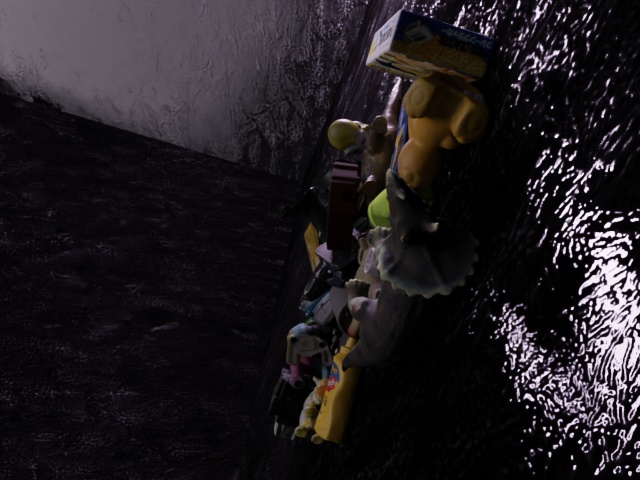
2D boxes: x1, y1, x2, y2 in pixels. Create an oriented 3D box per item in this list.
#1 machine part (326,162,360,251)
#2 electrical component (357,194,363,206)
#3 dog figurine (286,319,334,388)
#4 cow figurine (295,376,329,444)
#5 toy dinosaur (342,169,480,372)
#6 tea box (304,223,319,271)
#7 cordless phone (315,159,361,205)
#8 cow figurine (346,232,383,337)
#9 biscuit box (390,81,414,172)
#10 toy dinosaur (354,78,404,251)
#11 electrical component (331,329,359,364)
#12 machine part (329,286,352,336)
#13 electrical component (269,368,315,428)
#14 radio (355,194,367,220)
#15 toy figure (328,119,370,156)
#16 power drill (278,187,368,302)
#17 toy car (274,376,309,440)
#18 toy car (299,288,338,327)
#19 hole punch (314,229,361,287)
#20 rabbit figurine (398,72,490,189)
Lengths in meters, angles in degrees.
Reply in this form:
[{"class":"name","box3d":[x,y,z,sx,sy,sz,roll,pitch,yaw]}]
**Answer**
[{"class":"machine part","box3d":[0.046,-0.066,1.074,0.179,0.056,0.179,3,-88,-87]},{"class":"electrical component","box3d":[0.123,-0.113,1.304,0.119,0.048,0.074,-133,59,-79]},{"class":"dog figurine","box3d":[-0.018,0.254,1.293,0.219,0.109,0.191,-87,-10,-75]},{"class":"cow figurine","box3d":[0.002,0.351,1.168,0.098,0.068,0.167,-76,6,-63]},{"class":"toy dinosaur","box3d":[0.109,0.096,0.769,0.192,0.131,0.404,-88,10,-63]},{"class":"tea box","box3d":[0.013,0.041,1.468,0.098,0.068,0.169,126,134,-67]},{"class":"cordless phone","box3d":[0.059,-0.090,1.302,0.146,0.089,0.184,-38,51,51]},{"class":"cow figurine","box3d":[0.098,0.069,0.972,0.195,0.085,0.127,-88,16,-50]},{"class":"biscuit box","box3d":[0.181,-0.201,1.013,0.059,0.063,0.202,124,160,-62]},{"class":"toy dinosaur","box3d":[0.139,-0.186,1.151,0.198,0.105,0.471,118,171,-71]},{"class":"electrical component","box3d":[0.052,0.219,1.141,0.102,0.045,0.078,-90,16,-63]},{"class":"machine part","box3d":[0.064,0.136,1.108,0.243,0.079,0.079,-110,37,-79]},{"class":"electrical component","box3d":[-0.062,0.398,1.333,0.058,0.115,0.134,-84,11,-72]},{"class":"radio","box3d":[0.081,-0.100,1.490,0.229,0.073,0.131,149,138,-76]},{"class":"toy figure","box3d":[0.073,-0.240,1.259,0.180,0.089,0.082,-45,-31,-71]},{"class":"power drill","box3d":[-0.003,-0.004,1.219,0.232,0.207,0.086,-39,-12,-8]},{"class":"toy car","box3d":[-0.069,0.444,1.442,0.056,0.073,0.201,-88,15,-73]},{"class":"toy car","box3d":[0.030,0.153,1.285,0.161,0.109,0.103,-51,44,33]},{"class":"hole punch","box3d":[0.066,0.048,1.129,0.116,0.142,0.092,31,144,57]},{"class":"rabbit figurine","box3d":[0.167,-0.166,0.829,0.162,0.122,0.173,-78,6,-61]}]
